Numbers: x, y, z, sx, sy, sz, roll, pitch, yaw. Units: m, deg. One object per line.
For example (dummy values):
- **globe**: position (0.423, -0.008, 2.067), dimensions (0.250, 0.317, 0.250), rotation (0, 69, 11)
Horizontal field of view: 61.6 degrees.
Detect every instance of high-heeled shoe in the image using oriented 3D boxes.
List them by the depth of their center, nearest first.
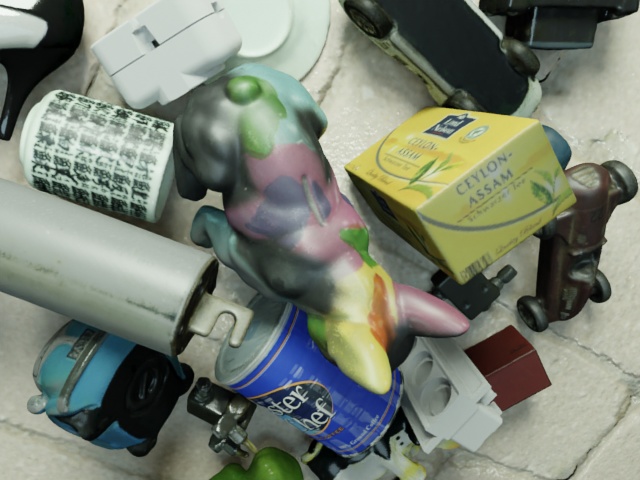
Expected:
- **high-heeled shoe**: position (-0.297, -0.161, 0.362), dimensions (0.249, 0.086, 0.145), rotation (15, 103, -18)

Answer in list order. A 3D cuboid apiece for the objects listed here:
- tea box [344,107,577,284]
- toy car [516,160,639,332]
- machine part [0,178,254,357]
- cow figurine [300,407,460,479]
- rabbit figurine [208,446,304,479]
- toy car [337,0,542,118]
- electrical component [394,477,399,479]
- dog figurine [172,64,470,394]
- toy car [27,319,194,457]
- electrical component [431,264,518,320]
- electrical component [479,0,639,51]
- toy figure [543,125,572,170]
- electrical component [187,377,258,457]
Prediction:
- **tea box**: position (0.093, -0.045, 0.408), dimensions (0.098, 0.170, 0.068), rotation (-37, 110, -2)
- **toy car**: position (0.231, 0.017, 0.491), dimensions (0.089, 0.053, 0.201), rotation (-24, 133, -8)
- **machine part**: position (-0.164, 0.018, 0.381), dimensions (0.243, 0.079, 0.079), rotation (19, 106, 2)
- **cow figurine**: position (0.067, 0.204, 0.555), dimensions (0.167, 0.068, 0.098), rotation (-34, 105, 3)
- **rabbit figurine**: position (-0.116, 0.267, 0.518), dimensions (0.159, 0.121, 0.170), rotation (-31, 138, 34)
- **toy car**: position (0.098, -0.161, 0.432), dimensions (0.201, 0.056, 0.073), rotation (38, 97, -17)
- **electrical component**: position (0.071, 0.314, 0.603), dimensions (0.119, 0.048, 0.074), rotation (-36, 112, 7)
- **dog figurine**: position (-0.001, -0.001, 0.375), dimensions (0.108, 0.219, 0.191), rotation (-29, 141, -28)
- **toy car**: position (-0.183, 0.113, 0.462), dimensions (0.103, 0.109, 0.161), rotation (18, 151, 19)
- **electrical component**: position (0.146, 0.048, 0.532), dimensions (0.094, 0.021, 0.063), rotation (-44, 110, 7)
- **electrical component**: position (0.192, -0.220, 0.425), dimensions (0.115, 0.058, 0.134), rotation (-3, 109, -6)
- **toy figure**: position (0.150, -0.038, 0.480), dimensions (0.154, 0.058, 0.064), rotation (-41, 131, 5)
- **electrical component**: position (-0.091, 0.168, 0.504), dimensions (0.078, 0.045, 0.102), rotation (28, 148, -5)
